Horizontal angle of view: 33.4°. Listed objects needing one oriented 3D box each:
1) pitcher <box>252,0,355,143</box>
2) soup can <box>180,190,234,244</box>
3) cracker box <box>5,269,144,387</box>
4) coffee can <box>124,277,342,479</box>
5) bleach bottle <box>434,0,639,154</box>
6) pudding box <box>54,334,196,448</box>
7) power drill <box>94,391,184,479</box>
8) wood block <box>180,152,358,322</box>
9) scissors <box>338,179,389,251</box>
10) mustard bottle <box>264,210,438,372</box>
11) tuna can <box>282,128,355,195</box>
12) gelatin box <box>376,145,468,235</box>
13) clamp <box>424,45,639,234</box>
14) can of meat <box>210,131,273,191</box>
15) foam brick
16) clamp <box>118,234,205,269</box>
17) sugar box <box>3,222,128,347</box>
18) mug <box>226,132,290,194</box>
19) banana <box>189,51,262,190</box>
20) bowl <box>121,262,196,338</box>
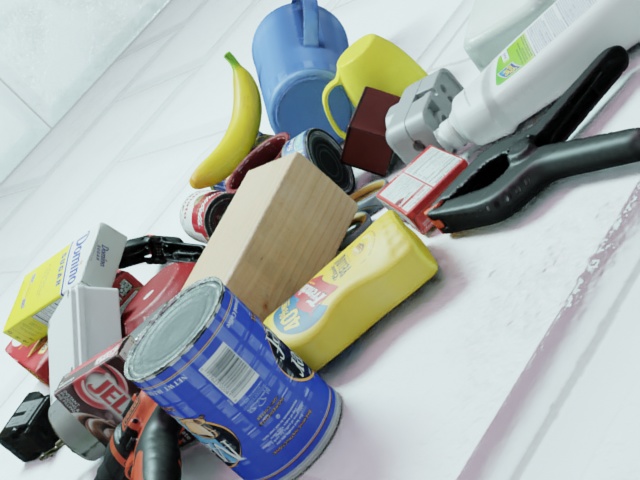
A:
[{"bbox_3d":[-0.017,-0.215,1.349,0.145,0.149,0.243,-38,25,15],"label":"pitcher"},{"bbox_3d":[-0.123,-0.026,1.286,0.068,0.068,0.102,-49,21,-13],"label":"soup can"},{"bbox_3d":[-0.306,0.110,1.352,0.164,0.072,0.214,-50,22,-16],"label":"cracker box"},{"bbox_3d":[-0.066,0.112,0.828,0.103,0.140,0.103,-37,22,18],"label":"coffee can"},{"bbox_3d":[0.208,-0.168,0.967,0.251,0.068,0.102,-38,21,21],"label":"bleach bottle"},{"bbox_3d":[-0.175,0.152,0.985,0.090,0.113,0.039,-32,20,29],"label":"pudding box"},{"bbox_3d":[-0.150,0.208,0.880,0.185,0.057,0.187,-59,20,26],"label":"power drill"},{"bbox_3d":[-0.057,0.029,1.009,0.091,0.090,0.206,-15,41,51],"label":"wood block"},{"bbox_3d":[-0.007,0.001,1.098,0.202,0.016,0.096,-32,24,28],"label":"scissors"},{"bbox_3d":[0.009,0.060,0.905,0.192,0.058,0.096,-41,22,8],"label":"mustard bottle"},{"bbox_3d":[0.000,-0.076,1.133,0.034,0.086,0.086,-29,26,29],"label":"tuna can"},{"bbox_3d":[0.099,-0.047,0.980,0.073,0.030,0.089,-43,21,-2],"label":"gelatin box"},{"bbox_3d":[0.178,-0.073,0.877,0.210,0.036,0.164,-31,25,32],"label":"clamp"},{"bbox_3d":[-0.082,-0.088,1.343,0.102,0.057,0.084,-49,25,-11],"label":"can of meat"},{"bbox_3d":[0.058,-0.114,1.122,0.078,0.051,0.053,-68,-7,-45],"label":"foam brick"},{"bbox_3d":[-0.198,0.013,1.354,0.171,0.120,0.039,-119,33,-81],"label":"clamp"},{"bbox_3d":[-0.305,0.054,1.270,0.177,0.048,0.093,-33,35,39],"label":"sugar box"},{"bbox_3d":[-0.046,-0.062,1.194,0.093,0.081,0.117,-42,22,3],"label":"mug"},{"bbox_3d":[-0.109,-0.136,1.310,0.037,0.069,0.197,136,150,-57],"label":"banana"},{"bbox_3d":[-0.171,0.077,1.185,0.162,0.055,0.162,-40,18,15],"label":"bowl"}]
